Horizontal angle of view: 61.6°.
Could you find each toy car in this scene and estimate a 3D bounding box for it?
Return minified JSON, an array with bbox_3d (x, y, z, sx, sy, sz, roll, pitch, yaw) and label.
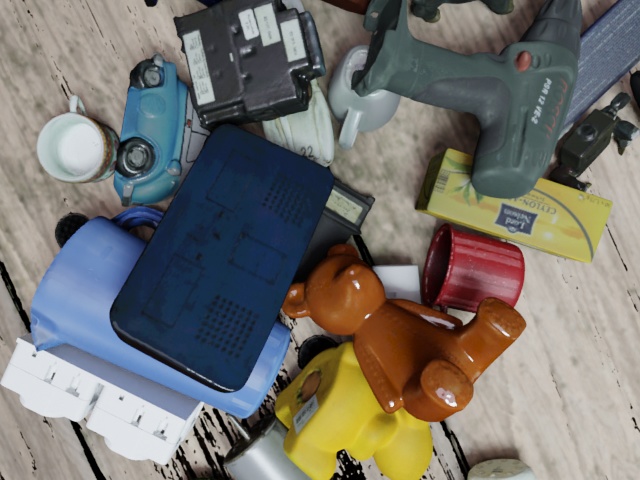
[{"bbox_3d":[-0.035,-0.170,0.585,0.074,0.056,0.201,-13,92,3],"label":"toy car"},{"bbox_3d":[-0.163,-0.108,0.579,0.103,0.109,0.161,12,81,-22],"label":"toy car"}]

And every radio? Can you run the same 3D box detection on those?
[{"bbox_3d":[-0.088,0.013,0.504,0.131,0.073,0.229,27,67,-8],"label":"radio"}]

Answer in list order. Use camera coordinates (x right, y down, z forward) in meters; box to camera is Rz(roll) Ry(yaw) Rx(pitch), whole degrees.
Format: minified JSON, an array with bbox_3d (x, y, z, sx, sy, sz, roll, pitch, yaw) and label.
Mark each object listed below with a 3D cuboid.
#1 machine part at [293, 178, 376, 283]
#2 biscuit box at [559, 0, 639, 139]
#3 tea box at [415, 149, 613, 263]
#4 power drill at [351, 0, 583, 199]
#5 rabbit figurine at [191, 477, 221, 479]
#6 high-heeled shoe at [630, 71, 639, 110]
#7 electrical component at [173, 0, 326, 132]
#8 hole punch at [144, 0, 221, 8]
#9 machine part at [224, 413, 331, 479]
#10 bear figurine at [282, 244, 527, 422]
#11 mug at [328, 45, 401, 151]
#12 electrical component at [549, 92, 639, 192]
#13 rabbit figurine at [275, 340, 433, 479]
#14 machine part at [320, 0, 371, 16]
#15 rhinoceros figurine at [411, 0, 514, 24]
[{"bbox_3d":[-0.001,-0.002,0.601,0.084,0.039,0.139,28,92,-7],"label":"machine part"},{"bbox_3d":[0.269,-0.168,0.570,0.202,0.059,0.063,-43,89,4],"label":"biscuit box"},{"bbox_3d":[0.194,-0.036,0.561,0.170,0.098,0.068,19,94,0],"label":"tea box"},{"bbox_3d":[0.139,-0.164,0.490,0.207,0.086,0.232,20,74,-19],"label":"power drill"},{"bbox_3d":[-0.108,0.350,0.585,0.159,0.121,0.170,-3,78,-1],"label":"rabbit figurine"},{"bbox_3d":[0.373,-0.047,0.558,0.249,0.086,0.145,40,94,-4],"label":"high-heeled shoe"},{"bbox_3d":[-0.065,-0.176,0.532,0.134,0.058,0.114,-11,92,10],"label":"electrical component"},{"bbox_3d":[-0.146,-0.308,0.559,0.092,0.116,0.142,6,93,-6],"label":"hole punch"},{"bbox_3d":[-0.025,0.281,0.595,0.079,0.079,0.243,-41,91,4],"label":"machine part"},{"bbox_3d":[0.063,0.069,0.499,0.120,0.131,0.196,-36,70,-28],"label":"bear figurine"},{"bbox_3d":[0.041,-0.150,0.557,0.081,0.107,0.109,26,91,2],"label":"mug"},{"bbox_3d":[0.292,-0.096,0.571,0.102,0.078,0.045,-45,67,-2],"label":"electrical component"},{"bbox_3d":[0.058,0.191,0.584,0.173,0.122,0.162,40,84,-14],"label":"rabbit figurine"},{"bbox_3d":[0.037,-0.340,0.521,0.202,0.087,0.201,35,94,29],"label":"machine part"},{"bbox_3d":[0.180,-0.280,0.544,0.190,0.112,0.073,-5,91,11],"label":"rhinoceros figurine"}]
